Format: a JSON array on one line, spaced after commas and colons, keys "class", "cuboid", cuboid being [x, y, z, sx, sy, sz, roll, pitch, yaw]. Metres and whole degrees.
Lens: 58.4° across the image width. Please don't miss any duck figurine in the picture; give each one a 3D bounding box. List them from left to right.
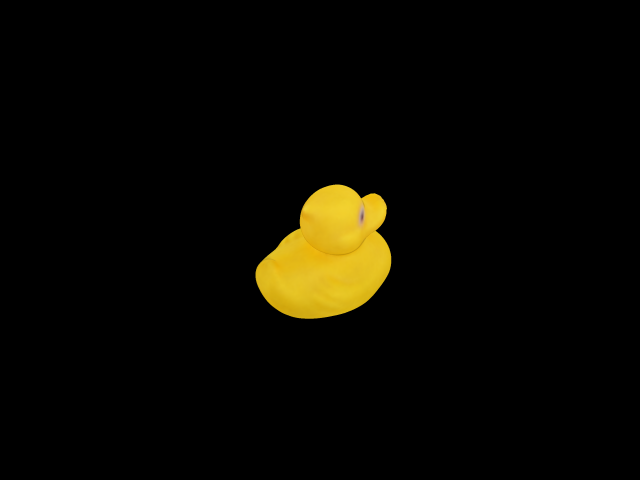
[{"class": "duck figurine", "cuboid": [0.004, 0.001, 0.400, 0.105, 0.086, 0.077, -22, 52, -18]}]
